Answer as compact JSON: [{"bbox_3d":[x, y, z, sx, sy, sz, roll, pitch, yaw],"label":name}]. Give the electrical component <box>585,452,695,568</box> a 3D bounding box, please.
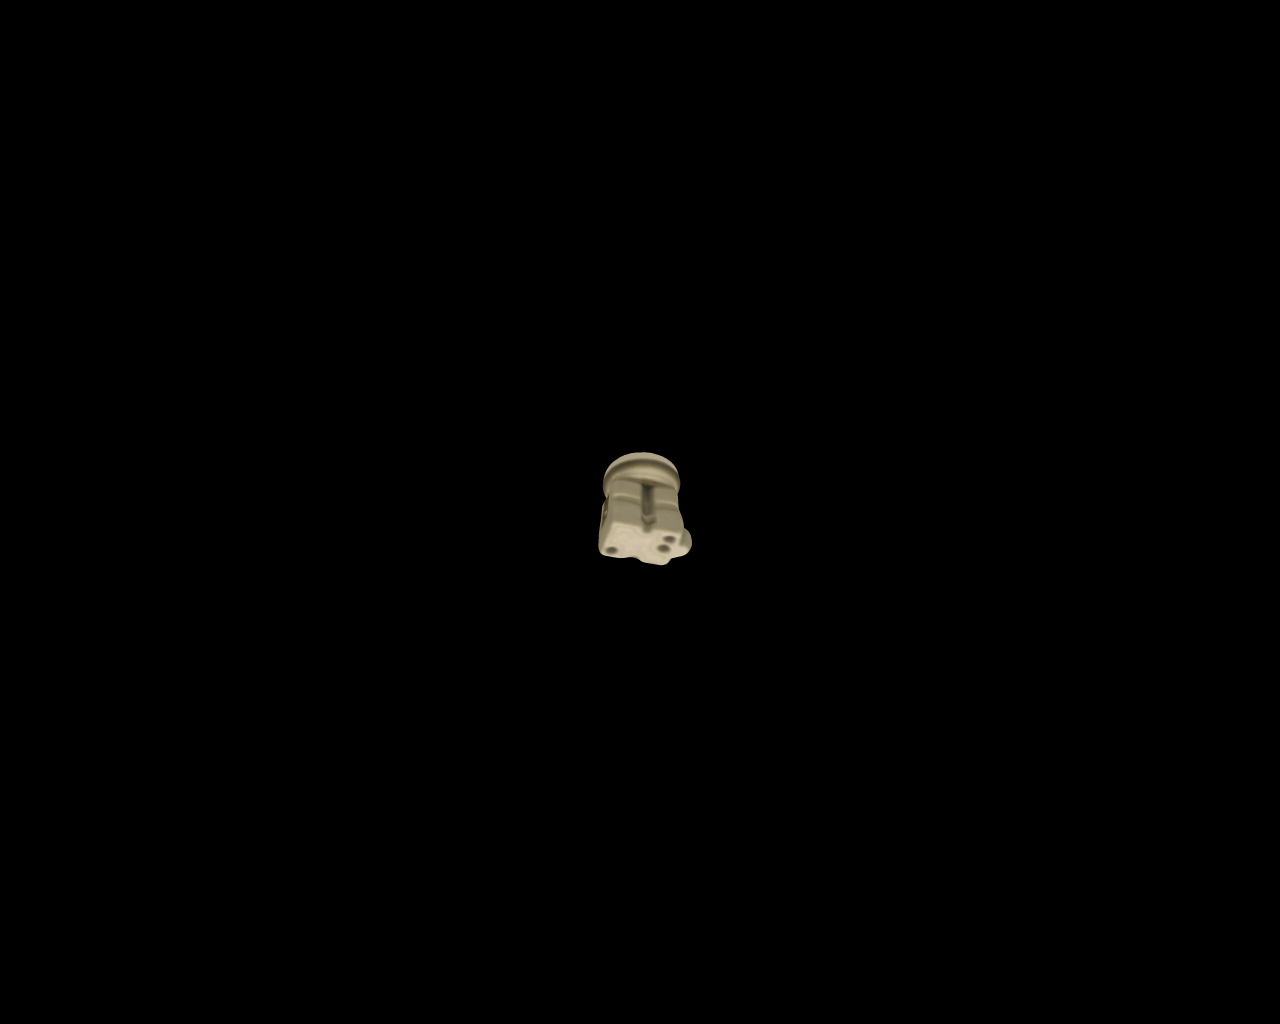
[{"bbox_3d":[0.001,-0.003,0.650,0.066,0.055,0.048,11,-39,-13],"label":"electrical component"}]
